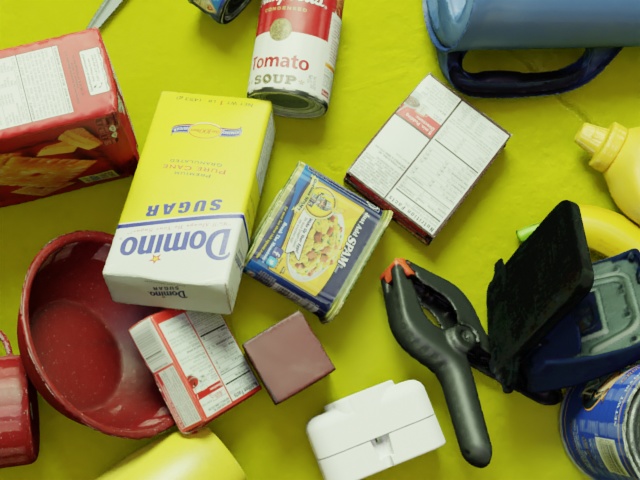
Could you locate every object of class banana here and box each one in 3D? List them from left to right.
[{"bbox_3d":[0.256,0.031,0.865,0.198,0.037,0.070,39,102,5],"label":"banana"}]

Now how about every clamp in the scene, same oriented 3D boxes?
[{"bbox_3d":[0.115,0.085,0.833,0.120,0.039,0.171,-13,67,-46],"label":"clamp"}]

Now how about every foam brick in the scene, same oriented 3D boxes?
[{"bbox_3d":[-0.024,0.091,0.811,0.051,0.078,0.053,-30,84,-7],"label":"foam brick"}]

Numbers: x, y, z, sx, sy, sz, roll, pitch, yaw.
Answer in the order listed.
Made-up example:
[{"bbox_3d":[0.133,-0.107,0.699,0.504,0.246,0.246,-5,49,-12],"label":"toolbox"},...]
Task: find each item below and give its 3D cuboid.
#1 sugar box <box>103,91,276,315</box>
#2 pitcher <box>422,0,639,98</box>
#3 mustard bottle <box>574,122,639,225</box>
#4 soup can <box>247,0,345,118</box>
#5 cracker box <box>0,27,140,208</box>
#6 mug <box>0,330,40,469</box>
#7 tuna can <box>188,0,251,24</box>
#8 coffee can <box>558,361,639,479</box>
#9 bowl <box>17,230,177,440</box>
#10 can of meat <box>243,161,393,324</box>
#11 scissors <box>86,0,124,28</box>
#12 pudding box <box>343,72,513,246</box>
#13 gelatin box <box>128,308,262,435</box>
[{"bbox_3d":[-0.095,-0.032,0.806,0.093,0.048,0.176,5,53,8],"label":"sugar box"},{"bbox_3d":[0.208,-0.203,0.854,0.242,0.149,0.145,0,73,-13],"label":"pitcher"},{"bbox_3d":[0.295,-0.043,0.864,0.191,0.058,0.096,29,62,2],"label":"mustard bottle"},{"bbox_3d":[-0.019,-0.156,0.858,0.068,0.068,0.102,9,80,-3],"label":"soup can"},{"bbox_3d":[-0.246,-0.070,0.779,0.213,0.164,0.072,-15,80,-7],"label":"cracker box"},{"bbox_3d":[-0.253,0.118,0.788,0.081,0.093,0.117,-5,69,-10],"label":"mug"},{"bbox_3d":[-0.068,-0.216,0.856,0.034,0.086,0.086,36,80,1],"label":"tuna can"},{"bbox_3d":[0.247,0.138,0.788,0.102,0.140,0.103,1,83,-5],"label":"coffee can"},{"bbox_3d":[-0.166,0.076,0.790,0.055,0.161,0.162,-29,81,34],"label":"bowl"},{"bbox_3d":[-0.006,0.001,0.833,0.084,0.057,0.102,31,79,-6],"label":"can of meat"},{"bbox_3d":[-0.115,-0.246,0.893,0.096,0.016,0.201,20,80,0],"label":"scissors"},{"bbox_3d":[0.087,-0.066,0.866,0.090,0.039,0.113,38,82,3],"label":"pudding box"},{"bbox_3d":[-0.092,0.090,0.796,0.030,0.073,0.089,-30,87,33],"label":"gelatin box"}]
